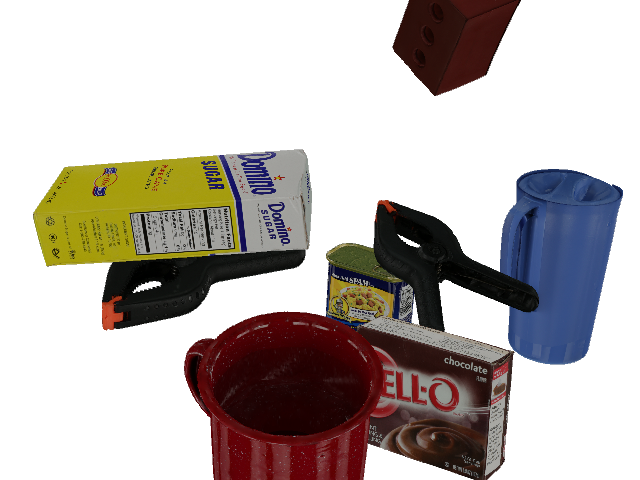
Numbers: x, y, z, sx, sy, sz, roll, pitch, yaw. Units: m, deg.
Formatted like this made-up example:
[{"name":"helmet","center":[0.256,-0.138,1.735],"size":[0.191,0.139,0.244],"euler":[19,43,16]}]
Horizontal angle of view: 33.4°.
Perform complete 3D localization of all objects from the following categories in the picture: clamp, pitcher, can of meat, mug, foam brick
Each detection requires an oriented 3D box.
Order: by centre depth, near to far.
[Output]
[{"name":"mug","center":[-0.026,0.093,0.560],"size":[0.117,0.081,0.093],"euler":[24,43,26]},{"name":"foam brick","center":[0.091,-0.148,0.728],"size":[0.051,0.053,0.078],"euler":[-27,-24,-27]},{"name":"clamp","center":[0.111,0.023,0.952],"size":[0.120,0.039,0.171],"euler":[-7,46,-27]},{"name":"clamp","center":[-0.138,0.020,1.000],"size":[0.165,0.036,0.209],"euler":[25,37,30]},{"name":"can of meat","center":[0.055,0.059,1.181],"size":[0.102,0.084,0.057],"euler":[16,26,27]},{"name":"pitcher","center":[0.303,0.038,1.395],"size":[0.149,0.243,0.145],"euler":[5,23,6]}]

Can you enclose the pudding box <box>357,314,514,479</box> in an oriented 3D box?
[{"name":"pudding box","center":[0.078,0.110,0.761],"size":[0.114,0.090,0.039],"euler":[12,20,32]}]

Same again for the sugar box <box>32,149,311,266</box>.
[{"name":"sugar box","center":[-0.095,-0.024,0.724],"size":[0.176,0.048,0.093],"euler":[-7,24,3]}]
